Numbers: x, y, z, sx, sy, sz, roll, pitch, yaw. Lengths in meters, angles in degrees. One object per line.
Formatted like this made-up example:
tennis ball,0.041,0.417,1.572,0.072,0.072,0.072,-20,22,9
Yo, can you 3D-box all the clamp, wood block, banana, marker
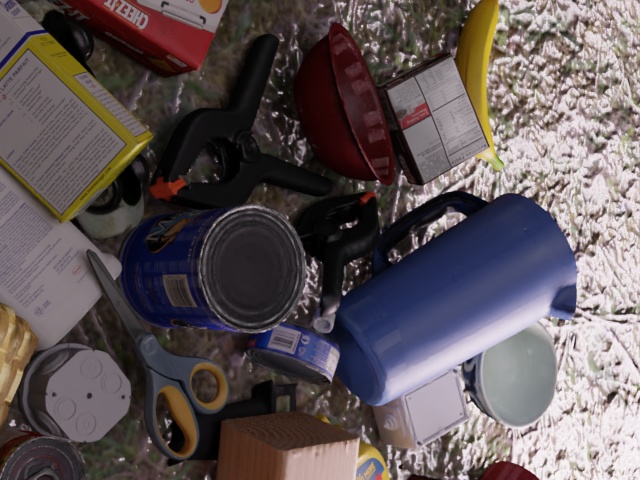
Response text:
clamp,-0.007,0.001,1.005,0.171,0.120,0.039,-49,158,-48
wood block,-0.036,0.264,0.932,0.090,0.090,0.206,1,99,-41
banana,0.172,-0.176,1.169,0.069,0.037,0.198,1,88,-55
clamp,-0.068,-0.076,0.967,0.209,0.036,0.164,-44,114,-42
marker,0.012,0.043,0.998,0.020,0.020,0.121,53,28,-23

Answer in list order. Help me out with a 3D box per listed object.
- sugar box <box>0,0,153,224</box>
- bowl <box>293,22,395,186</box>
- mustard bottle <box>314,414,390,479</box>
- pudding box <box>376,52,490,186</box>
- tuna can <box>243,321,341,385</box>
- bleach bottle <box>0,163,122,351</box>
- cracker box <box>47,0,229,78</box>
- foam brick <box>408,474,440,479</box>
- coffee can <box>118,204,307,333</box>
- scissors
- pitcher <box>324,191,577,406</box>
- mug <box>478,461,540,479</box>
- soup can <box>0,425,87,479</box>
sugar box,-0.222,-0.106,0.804,0.093,0.048,0.176,-43,93,16
bowl,0.018,-0.120,1.010,0.162,0.055,0.162,-18,90,-74
mustard bottle,0.030,0.250,1.020,0.096,0.058,0.191,-36,112,-35
pudding box,0.115,-0.125,1.108,0.090,0.039,0.113,-29,108,-17
tuna can,-0.025,0.102,0.976,0.086,0.086,0.033,31,69,-32
bleach bottle,-0.271,-0.033,0.814,0.250,0.068,0.102,50,60,-21
cracker box,-0.144,-0.272,0.913,0.164,0.072,0.213,30,72,-31
foam brick,0.113,0.288,1.092,0.052,0.051,0.078,-38,110,-33
coffee can,-0.093,0.025,0.894,0.102,0.141,0.103,2,87,-37
scissors,-0.127,0.085,0.879,0.096,0.016,0.202,-29,113,-42
pitcher,0.117,0.054,1.054,0.242,0.149,0.145,-27,106,-22
mug,0.200,0.288,1.120,0.081,0.117,0.093,-42,110,-36
soup can,-0.229,0.178,0.809,0.068,0.102,0.068,2,86,-37
